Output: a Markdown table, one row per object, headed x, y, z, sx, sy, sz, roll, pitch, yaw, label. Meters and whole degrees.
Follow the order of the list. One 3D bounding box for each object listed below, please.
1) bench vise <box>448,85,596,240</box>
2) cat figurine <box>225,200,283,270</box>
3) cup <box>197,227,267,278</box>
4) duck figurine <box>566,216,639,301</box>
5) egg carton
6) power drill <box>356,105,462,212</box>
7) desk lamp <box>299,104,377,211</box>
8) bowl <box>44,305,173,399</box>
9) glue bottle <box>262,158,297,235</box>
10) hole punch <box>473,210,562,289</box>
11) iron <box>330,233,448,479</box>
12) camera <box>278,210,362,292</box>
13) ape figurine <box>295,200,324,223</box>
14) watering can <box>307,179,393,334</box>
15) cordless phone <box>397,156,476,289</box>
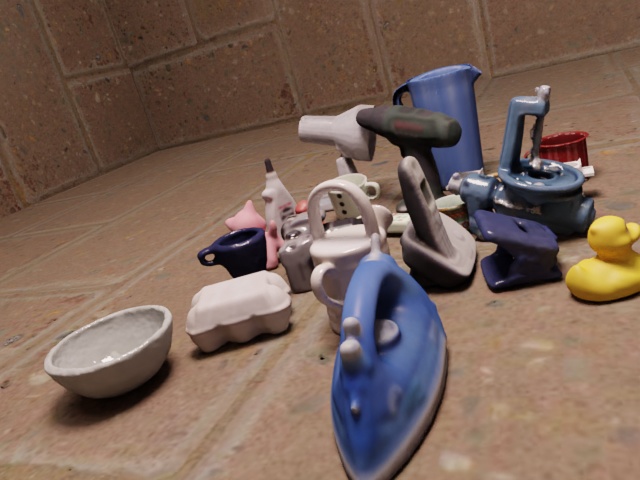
| x | y | z | sx | sy | sz | roll | pitch | yaw | label |
| --- | --- | --- | --- | --- | --- | --- | --- | --- | --- |
| 0.282 | -0.106 | 0.842 | 0.207 | 0.220 | 0.122 | -8 | 20 | 22 | bench vise |
| -0.116 | -0.014 | 1.063 | 0.067 | 0.118 | 0.127 | -30 | 23 | -36 | cat figurine |
| -0.136 | 0.041 | 0.955 | 0.118 | 0.095 | 0.091 | -19 | 19 | -10 | cup |
| 0.330 | 0.016 | 0.662 | 0.105 | 0.086 | 0.077 | -20 | 19 | -13 | duck figurine |
| -0.112 | 0.098 | 0.808 | 0.150 | 0.069 | 0.107 | -16 | 18 | -1 | egg carton |
| 0.174 | -0.161 | 1.111 | 0.076 | 0.209 | 0.228 | -30 | 23 | -37 | power drill |
| 0.045 | -0.183 | 1.271 | 0.202 | 0.214 | 0.118 | -9 | 19 | 18 | desk lamp |
| -0.265 | 0.156 | 0.753 | 0.167 | 0.075 | 0.167 | -14 | 18 | 5 | bowl |
| -0.082 | -0.078 | 1.132 | 0.037 | 0.173 | 0.078 | 3 | 26 | 44 | glue bottle |
| 0.259 | 0.001 | 0.755 | 0.101 | 0.091 | 0.108 | -12 | 19 | 10 | hole punch |
| 0.053 | 0.098 | 0.558 | 0.118 | 0.141 | 0.258 | -10 | 19 | 17 | iron |
| 0.009 | 0.003 | 0.937 | 0.136 | 0.101 | 0.143 | -13 | 19 | 8 | camera |
| -0.023 | -0.030 | 1.073 | 0.077 | 0.092 | 0.076 | 2 | 25 | 42 | ape figurine |
| 0.040 | 0.012 | 0.736 | 0.100 | 0.194 | 0.173 | -10 | 19 | 17 | watering can |
| 0.156 | -0.038 | 0.801 | 0.094 | 0.185 | 0.148 | -8 | 20 | 21 | cordless phone |
